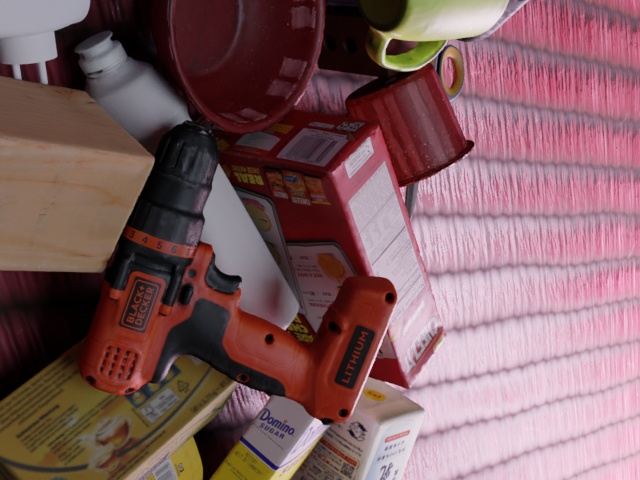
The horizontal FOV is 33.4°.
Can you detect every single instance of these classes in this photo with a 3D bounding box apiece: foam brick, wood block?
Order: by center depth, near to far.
[{"bbox_3d":[-0.212,-0.042,0.609,0.205,0.091,0.090,4,120,-51],"label":"wood block"},{"bbox_3d":[0.039,-0.171,0.892,0.051,0.078,0.053,-36,127,-39],"label":"foam brick"}]

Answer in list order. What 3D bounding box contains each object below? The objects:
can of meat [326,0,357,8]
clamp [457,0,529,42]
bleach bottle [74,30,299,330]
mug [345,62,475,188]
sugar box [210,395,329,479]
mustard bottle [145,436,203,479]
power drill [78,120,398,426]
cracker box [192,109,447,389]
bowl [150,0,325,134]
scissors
[{"bbox_3d":[0.038,-0.230,0.866,0.102,0.084,0.057,-48,134,-29],"label":"can of meat"},{"bbox_3d":[0.115,-0.221,0.889,0.036,0.210,0.164,10,87,-25],"label":"clamp"},{"bbox_3d":[-0.107,-0.033,0.764,0.068,0.103,0.250,-47,125,-33],"label":"bleach bottle"},{"bbox_3d":[0.062,-0.093,0.898,0.117,0.093,0.081,-26,104,-2],"label":"mug"},{"bbox_3d":[-0.047,0.184,0.864,0.176,0.048,0.093,-52,166,12],"label":"sugar box"},{"bbox_3d":[-0.172,0.203,0.778,0.191,0.058,0.096,-39,131,-36],"label":"mustard bottle"},{"bbox_3d":[-0.048,0.033,0.707,0.187,0.057,0.184,19,98,-13],"label":"power drill"},{"bbox_3d":[-0.005,0.001,0.825,0.072,0.164,0.213,-47,133,-31],"label":"cracker box"},{"bbox_3d":[-0.065,-0.156,0.735,0.161,0.055,0.162,-20,115,-49],"label":"bowl"},{"bbox_3d":[0.106,-0.111,0.997,0.096,0.016,0.202,10,78,-50],"label":"scissors"}]
